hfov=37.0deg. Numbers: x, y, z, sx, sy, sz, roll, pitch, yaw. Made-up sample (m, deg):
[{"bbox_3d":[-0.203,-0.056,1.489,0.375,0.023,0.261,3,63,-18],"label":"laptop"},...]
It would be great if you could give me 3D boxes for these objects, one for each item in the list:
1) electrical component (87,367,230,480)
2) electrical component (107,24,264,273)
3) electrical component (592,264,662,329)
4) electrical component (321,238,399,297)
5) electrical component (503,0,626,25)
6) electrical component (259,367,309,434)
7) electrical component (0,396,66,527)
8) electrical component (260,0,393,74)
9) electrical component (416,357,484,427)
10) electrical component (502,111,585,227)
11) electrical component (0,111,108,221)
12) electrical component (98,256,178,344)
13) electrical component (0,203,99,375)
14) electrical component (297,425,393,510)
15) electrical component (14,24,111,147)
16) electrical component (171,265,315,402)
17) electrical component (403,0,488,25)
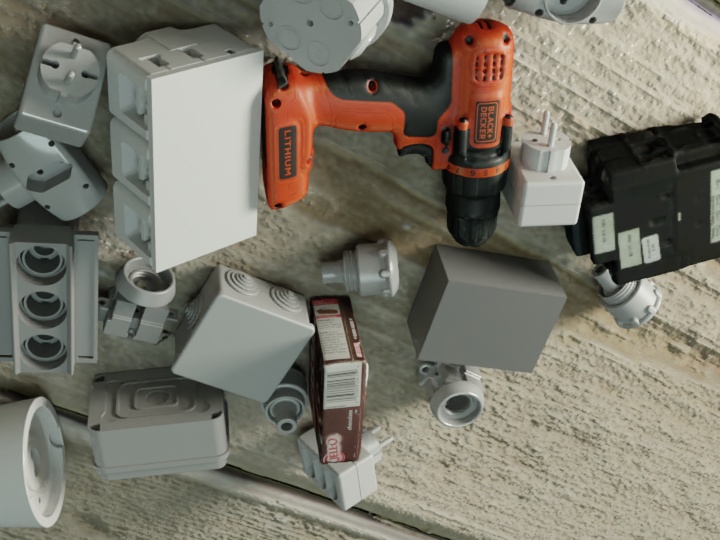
[{"bbox_3d":[-0.169,0.128,0.909,0.113,0.078,0.057,-5,124,-6],"label":"electrical component"},{"bbox_3d":[-0.124,-0.087,0.755,0.089,0.062,0.150,-23,135,-35],"label":"electrical component"},{"bbox_3d":[0.224,0.017,0.921,0.048,0.048,0.062,-41,116,19],"label":"electrical component"},{"bbox_3d":[0.000,0.000,0.868,0.062,0.048,0.048,-5,127,2],"label":"electrical component"},{"bbox_3d":[0.146,-0.213,0.738,0.077,0.044,0.079,5,124,-13],"label":"electrical component"},{"bbox_3d":[-0.065,0.113,0.926,0.043,0.062,0.043,-4,126,-6],"label":"electrical component"},{"bbox_3d":[-0.291,0.162,0.896,0.060,0.108,0.108,-6,127,1],"label":"electrical component"},{"bbox_3d":[-0.023,-0.175,0.714,0.080,0.051,0.080,16,135,17],"label":"electrical component"},{"bbox_3d":[0.082,0.106,0.952,0.066,0.055,0.048,25,118,-25],"label":"electrical component"},{"bbox_3d":[0.139,-0.082,0.819,0.047,0.065,0.076,-3,126,-8],"label":"electrical component"},{"bbox_3d":[-0.237,-0.069,0.774,0.079,0.043,0.077,-27,126,9],"label":"electrical component"},{"bbox_3d":[-0.174,0.023,0.852,0.066,0.048,0.055,13,130,-19],"label":"electrical component"},{"bbox_3d":[-0.240,0.014,0.821,0.079,0.063,0.121,2,125,-12],"label":"electrical component"},{"bbox_3d":[-0.006,0.167,0.980,0.077,0.066,0.047,-29,132,-26],"label":"electrical component"},{"bbox_3d":[-0.193,-0.126,0.706,0.047,0.065,0.077,15,166,-20],"label":"electrical component"},{"bbox_3d":[-0.098,0.051,0.884,0.100,0.048,0.099,22,119,-24],"label":"electrical component"},{"bbox_3d":[0.045,-0.201,0.730,0.081,0.043,0.043,15,122,-20],"label":"electrical component"}]
